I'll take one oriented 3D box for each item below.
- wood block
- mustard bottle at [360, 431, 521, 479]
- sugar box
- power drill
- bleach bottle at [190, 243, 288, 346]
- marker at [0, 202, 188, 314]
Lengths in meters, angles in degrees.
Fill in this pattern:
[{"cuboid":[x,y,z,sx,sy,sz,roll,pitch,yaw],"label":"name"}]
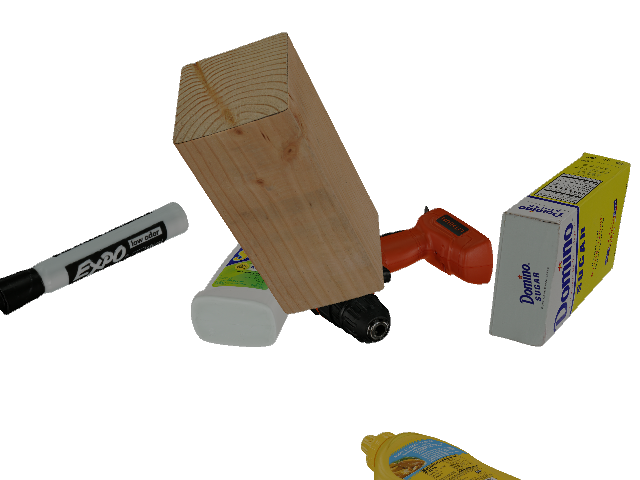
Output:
[{"cuboid":[-0.027,-0.045,0.834,0.090,0.091,0.206,-15,-45,15],"label":"wood block"},{"cuboid":[0.106,0.222,0.979,0.096,0.058,0.192,-16,24,-36],"label":"mustard bottle"},{"cuboid":[0.178,0.002,0.777,0.048,0.093,0.176,13,24,25],"label":"sugar box"},{"cuboid":[0.071,0.030,1.040,0.187,0.057,0.185,-13,29,-23],"label":"power drill"},{"cuboid":[-0.065,0.025,1.262,0.103,0.068,0.250,4,33,13],"label":"bleach bottle"},{"cuboid":[-0.126,0.009,0.582,0.120,0.020,0.020,-27,16,-33],"label":"marker"}]
